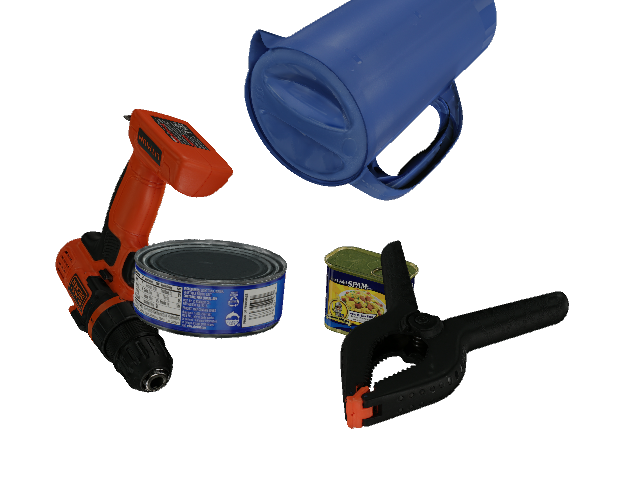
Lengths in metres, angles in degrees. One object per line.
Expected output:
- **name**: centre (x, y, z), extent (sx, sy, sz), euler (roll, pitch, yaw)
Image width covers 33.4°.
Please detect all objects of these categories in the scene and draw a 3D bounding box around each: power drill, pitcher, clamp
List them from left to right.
- **power drill**: centre (-0.141, 0.004, 0.856), extent (0.057, 0.188, 0.185), euler (12, 24, -43)
- **pitcher**: centre (0.062, -0.155, 0.963), extent (0.145, 0.149, 0.242), euler (19, 45, 35)
- **clamp**: centre (0.071, 0.069, 0.822), extent (0.165, 0.036, 0.209), euler (22, 40, 34)

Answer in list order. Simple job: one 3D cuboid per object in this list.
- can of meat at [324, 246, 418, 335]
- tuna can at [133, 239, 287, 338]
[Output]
- **can of meat**: centre (0.054, 0.062, 1.181), extent (0.102, 0.084, 0.057), euler (15, 26, 27)
- **tuna can**: centre (-0.063, 0.026, 0.603), extent (0.086, 0.034, 0.086), euler (5, 14, -1)
